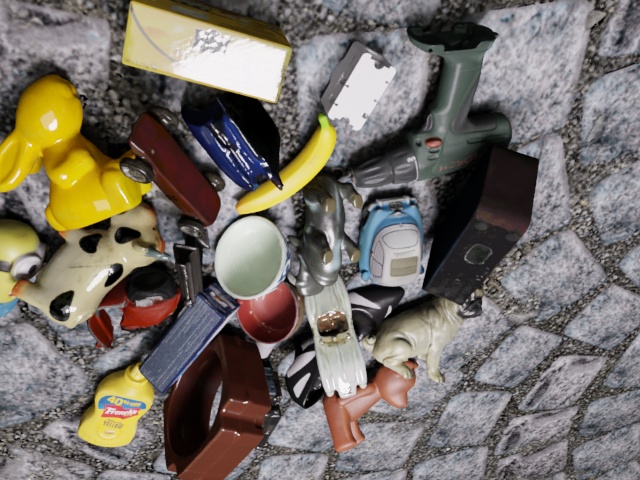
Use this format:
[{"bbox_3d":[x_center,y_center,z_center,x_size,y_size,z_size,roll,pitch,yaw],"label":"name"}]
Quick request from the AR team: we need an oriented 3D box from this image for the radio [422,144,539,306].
[{"bbox_3d":[0.222,-0.012,0.768,0.073,0.131,0.229,20,144,3],"label":"radio"}]

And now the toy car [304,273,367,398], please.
[{"bbox_3d":[0.022,0.149,0.860,0.073,0.201,0.056,-12,166,-7],"label":"toy car"}]

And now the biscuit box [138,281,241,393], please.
[{"bbox_3d":[-0.212,0.157,0.858,0.063,0.059,0.202,43,115,2],"label":"biscuit box"}]

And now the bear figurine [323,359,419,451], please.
[{"bbox_3d":[0.110,0.309,1.034,0.196,0.132,0.120,-22,162,7],"label":"bear figurine"}]

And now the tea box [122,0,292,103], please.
[{"bbox_3d":[-0.125,-0.217,0.597,0.169,0.098,0.068,11,122,-19],"label":"tea box"}]

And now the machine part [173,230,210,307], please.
[{"bbox_3d":[-0.176,0.024,0.737,0.039,0.139,0.084,-9,119,-2],"label":"machine part"}]

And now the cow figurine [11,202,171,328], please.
[{"bbox_3d":[-0.291,0.029,0.719,0.127,0.085,0.195,37,81,1],"label":"cow figurine"}]

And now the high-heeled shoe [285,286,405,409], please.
[{"bbox_3d":[0.046,0.176,0.901,0.249,0.145,0.086,-31,128,12],"label":"high-heeled shoe"}]

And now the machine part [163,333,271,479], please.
[{"bbox_3d":[-0.172,0.271,0.882,0.087,0.202,0.201,26,115,-32],"label":"machine part"}]

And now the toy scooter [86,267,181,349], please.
[{"bbox_3d":[-0.299,0.110,0.812,0.184,0.075,0.135,-3,126,-8],"label":"toy scooter"}]

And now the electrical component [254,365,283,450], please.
[{"bbox_3d":[-0.115,0.292,0.967,0.058,0.115,0.134,10,123,-25],"label":"electrical component"}]

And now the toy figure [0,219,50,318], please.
[{"bbox_3d":[-0.444,0.051,0.729,0.089,0.082,0.180,32,116,-34],"label":"toy figure"}]

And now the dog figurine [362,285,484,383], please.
[{"bbox_3d":[0.182,0.135,0.949,0.172,0.121,0.190,12,108,-25],"label":"dog figurine"}]

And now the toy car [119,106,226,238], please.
[{"bbox_3d":[-0.179,-0.079,0.661,0.053,0.089,0.202,11,159,22],"label":"toy car"}]

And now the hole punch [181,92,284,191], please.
[{"bbox_3d":[-0.111,-0.123,0.664,0.092,0.116,0.142,-23,128,13],"label":"hole punch"}]

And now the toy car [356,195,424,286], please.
[{"bbox_3d":[0.117,0.016,0.828,0.109,0.103,0.161,-6,129,-11],"label":"toy car"}]

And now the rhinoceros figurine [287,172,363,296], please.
[{"bbox_3d":[-0.002,-0.002,0.783,0.073,0.112,0.190,-14,120,-40],"label":"rhinoceros figurine"}]

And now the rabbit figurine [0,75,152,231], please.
[{"bbox_3d":[-0.304,-0.105,0.645,0.162,0.122,0.173,-15,114,9],"label":"rabbit figurine"}]

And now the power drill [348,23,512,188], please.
[{"bbox_3d":[0.149,-0.171,0.711,0.232,0.086,0.207,-10,124,-8],"label":"power drill"}]
